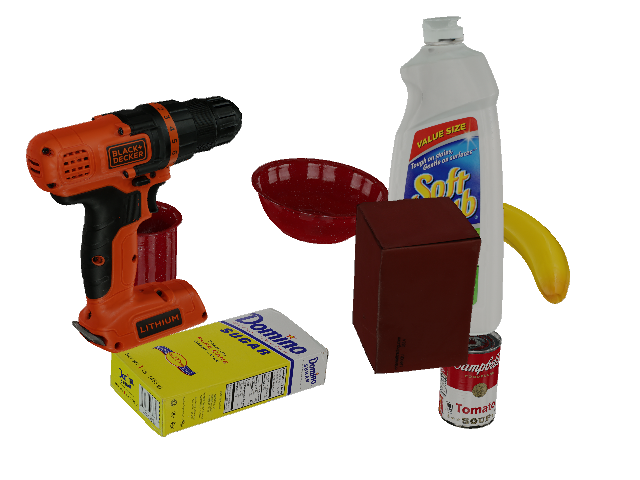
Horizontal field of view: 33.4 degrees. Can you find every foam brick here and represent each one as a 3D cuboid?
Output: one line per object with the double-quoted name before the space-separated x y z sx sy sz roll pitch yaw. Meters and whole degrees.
"foam brick" 0.048 0.023 0.555 0.053 0.078 0.051 -4 31 -11

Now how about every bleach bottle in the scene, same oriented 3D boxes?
"bleach bottle" 0.095 -0.051 0.859 0.103 0.251 0.068 0 15 16

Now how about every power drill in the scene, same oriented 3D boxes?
"power drill" -0.137 -0.017 0.857 0.184 0.188 0.057 -18 25 -34

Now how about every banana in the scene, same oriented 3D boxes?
"banana" 0.196 0.003 1.071 0.069 0.037 0.198 -33 38 -13

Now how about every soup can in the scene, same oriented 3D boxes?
"soup can" 0.173 0.159 1.245 0.068 0.102 0.068 0 21 0

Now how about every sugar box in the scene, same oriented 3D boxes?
"sugar box" -0.090 0.114 0.963 0.175 0.048 0.093 -16 34 -35

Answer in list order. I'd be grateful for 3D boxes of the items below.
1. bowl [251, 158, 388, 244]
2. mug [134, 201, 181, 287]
"bowl" -0.004 -0.040 1.243 0.162 0.055 0.162 7 26 -4
"mug" -0.208 0.005 1.189 0.093 0.081 0.117 -19 34 -39
